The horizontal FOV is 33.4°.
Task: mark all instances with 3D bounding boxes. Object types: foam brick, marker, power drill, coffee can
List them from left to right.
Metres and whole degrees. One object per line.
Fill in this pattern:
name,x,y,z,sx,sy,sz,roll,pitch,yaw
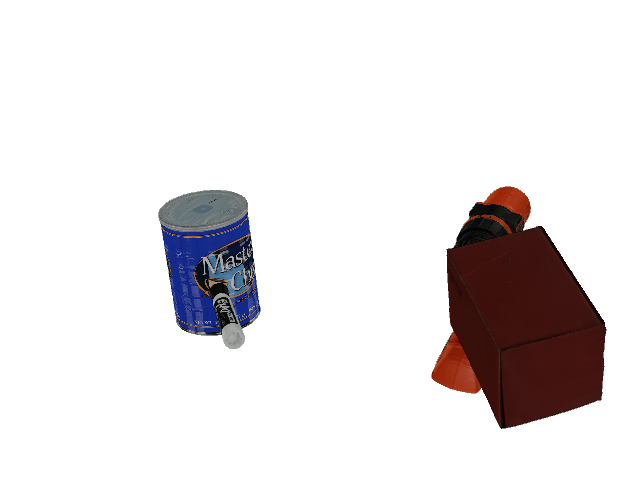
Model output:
coffee can,-0.128,0.025,1.245,0.103,0.140,0.103,-4,26,2
marker,-0.086,0.066,0.968,0.020,0.020,0.121,0,18,-12
power drill,0.157,0.055,1.062,0.057,0.188,0.184,18,29,18
foam brick,0.096,0.040,0.509,0.051,0.053,0.078,-13,39,-5
